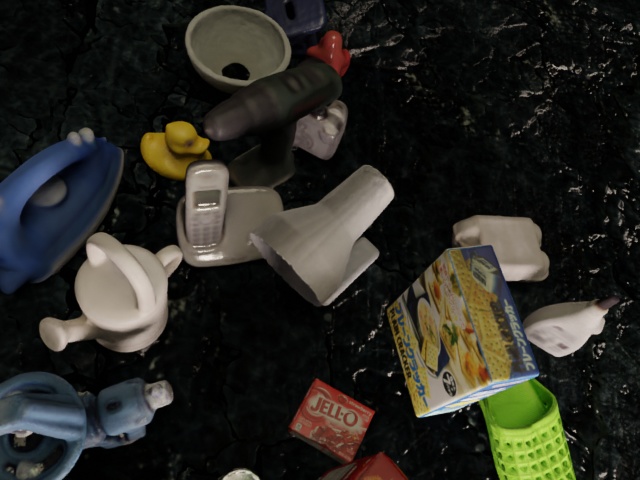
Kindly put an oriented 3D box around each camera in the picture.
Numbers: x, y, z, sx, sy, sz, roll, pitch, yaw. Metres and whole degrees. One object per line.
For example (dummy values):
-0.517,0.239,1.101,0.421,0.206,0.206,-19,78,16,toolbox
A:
-0.013,-0.225,0.910,0.143,0.100,0.137,28,60,0,camera

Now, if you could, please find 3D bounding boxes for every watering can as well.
-0.230,0.062,0.655,0.101,0.194,0.173,25,61,-1,watering can

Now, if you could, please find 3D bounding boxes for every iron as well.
-0.340,-0.066,0.719,0.118,0.141,0.259,32,61,2,iron

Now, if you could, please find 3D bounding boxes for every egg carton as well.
0.278,0.016,0.887,0.150,0.069,0.107,1,64,-14,egg carton

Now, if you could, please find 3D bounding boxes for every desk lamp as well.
0.007,0.003,0.737,0.118,0.213,0.204,44,62,9,desk lamp

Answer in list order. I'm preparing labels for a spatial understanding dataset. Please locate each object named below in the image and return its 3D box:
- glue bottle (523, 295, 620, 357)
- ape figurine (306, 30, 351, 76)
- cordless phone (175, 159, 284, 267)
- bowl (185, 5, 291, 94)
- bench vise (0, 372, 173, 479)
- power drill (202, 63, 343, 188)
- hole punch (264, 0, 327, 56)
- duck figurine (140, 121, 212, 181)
0.357,0.112,0.801,0.078,0.173,0.037,33,61,3,glue bottle
0.017,-0.315,0.968,0.078,0.092,0.076,16,61,-7,ape figurine
-0.112,-0.042,0.744,0.148,0.185,0.094,-10,67,-19,cordless phone
-0.134,-0.293,0.926,0.168,0.074,0.167,6,63,-12,bowl
-0.263,0.170,0.578,0.208,0.219,0.121,-32,76,-26,bench vise
-0.071,-0.149,0.794,0.230,0.208,0.075,-39,79,-28,power drill
-0.046,-0.378,0.982,0.101,0.091,0.108,-5,66,-17,hole punch
-0.205,-0.138,0.823,0.104,0.086,0.077,16,61,-7,duck figurine
